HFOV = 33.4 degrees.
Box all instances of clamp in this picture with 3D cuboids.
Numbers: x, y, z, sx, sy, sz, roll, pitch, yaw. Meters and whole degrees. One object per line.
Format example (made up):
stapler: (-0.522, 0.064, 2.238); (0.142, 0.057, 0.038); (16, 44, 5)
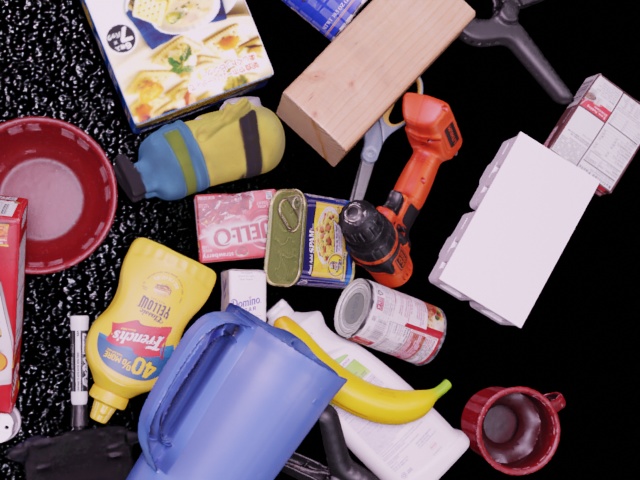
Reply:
clamp: (0.019, 0.245, 1.124); (0.171, 0.120, 0.039); (41, 43, -9)
clamp: (0.219, -0.265, 1.213); (0.210, 0.036, 0.164); (22, 83, -7)

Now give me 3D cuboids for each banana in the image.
banana: (0.035, 0.144, 1.101); (0.197, 0.037, 0.069); (23, 61, -5)

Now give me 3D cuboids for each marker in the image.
marker: (-0.252, 0.140, 1.119); (0.020, 0.020, 0.121); (0, 87, -10)

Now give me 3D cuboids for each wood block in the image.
wood block: (0.058, -0.188, 1.139); (0.090, 0.091, 0.206); (43, 80, -1)

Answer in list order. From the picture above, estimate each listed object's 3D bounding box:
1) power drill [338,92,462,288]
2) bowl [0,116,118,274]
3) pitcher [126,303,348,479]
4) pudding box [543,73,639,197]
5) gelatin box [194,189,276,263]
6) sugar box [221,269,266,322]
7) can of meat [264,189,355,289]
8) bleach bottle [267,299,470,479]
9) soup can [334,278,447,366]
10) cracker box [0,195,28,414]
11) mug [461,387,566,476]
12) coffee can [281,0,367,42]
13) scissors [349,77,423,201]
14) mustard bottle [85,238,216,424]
power drill: (0.083, -0.056, 1.118); (0.057, 0.184, 0.187); (20, 77, 21)
bowl: (-0.290, -0.044, 1.104); (0.162, 0.055, 0.162); (0, 87, -9)
pitcher: (-0.099, 0.185, 0.991); (0.149, 0.145, 0.243); (34, 87, -1)
pudding box: (0.319, -0.120, 1.221); (0.090, 0.039, 0.113); (35, 84, -6)
gelatin box: (-0.088, -0.015, 1.150); (0.089, 0.030, 0.073); (-5, 88, -9)
sugar box: (-0.080, 0.119, 1.112); (0.048, 0.093, 0.176); (3, 87, -10)
can of meat: (-0.007, 0.001, 1.134); (0.083, 0.058, 0.102); (7, 86, -42)
bleach bottle: (0.040, 0.159, 1.147); (0.102, 0.068, 0.251); (-43, 92, -12)
soup can: (0.075, 0.088, 1.138); (0.102, 0.069, 0.068); (22, 83, -27)
cracker box: (-0.373, 0.056, 1.038); (0.164, 0.072, 0.214); (6, 112, -8)
mug: (0.213, 0.197, 1.163); (0.117, 0.081, 0.093); (-30, 92, -10)
coffee can: (-0.009, -0.295, 1.142); (0.140, 0.103, 0.103); (38, 81, -6)
scissors: (0.043, -0.112, 1.185); (0.096, 0.016, 0.201); (33, 81, -4)
mustard bottle: (-0.189, 0.100, 1.112); (0.096, 0.058, 0.191); (27, 83, -13)
